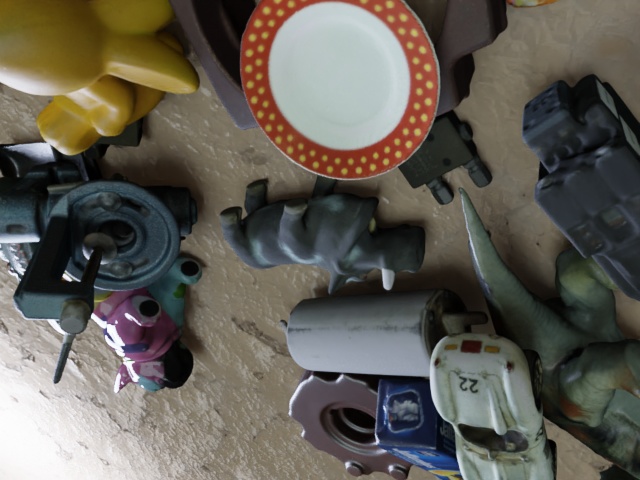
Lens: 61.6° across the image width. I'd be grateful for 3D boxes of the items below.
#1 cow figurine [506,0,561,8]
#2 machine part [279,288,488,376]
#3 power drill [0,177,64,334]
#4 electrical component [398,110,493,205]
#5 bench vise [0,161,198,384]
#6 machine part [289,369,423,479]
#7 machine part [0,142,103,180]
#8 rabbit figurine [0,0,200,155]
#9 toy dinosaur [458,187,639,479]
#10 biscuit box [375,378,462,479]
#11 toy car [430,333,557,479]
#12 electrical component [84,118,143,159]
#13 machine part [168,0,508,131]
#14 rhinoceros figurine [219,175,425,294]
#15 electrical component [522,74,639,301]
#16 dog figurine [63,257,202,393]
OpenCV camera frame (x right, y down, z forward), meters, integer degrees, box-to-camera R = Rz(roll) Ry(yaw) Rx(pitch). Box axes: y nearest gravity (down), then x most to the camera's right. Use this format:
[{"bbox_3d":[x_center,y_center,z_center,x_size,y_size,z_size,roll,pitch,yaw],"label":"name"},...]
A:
[{"bbox_3d":[0.173,-0.184,0.271,0.167,0.068,0.098,-12,105,25],"label":"cow figurine"},{"bbox_3d":[0.051,0.089,0.510,0.243,0.079,0.079,-11,118,43],"label":"machine part"},{"bbox_3d":[-0.423,0.017,0.707,0.208,0.086,0.231,18,128,19],"label":"power drill"},{"bbox_3d":[0.091,-0.073,0.427,0.063,0.021,0.094,-28,107,38],"label":"electrical component"},{"bbox_3d":[-0.227,0.000,0.489,0.224,0.241,0.128,8,120,-17],"label":"bench vise"},{"bbox_3d":[0.049,0.201,0.624,0.180,0.056,0.179,13,127,18],"label":"machine part"},{"bbox_3d":[-0.303,-0.086,0.602,0.139,0.039,0.084,8,131,19],"label":"machine part"},{"bbox_3d":[-0.172,-0.132,0.399,0.162,0.173,0.121,-6,96,5],"label":"rabbit figurine"},{"bbox_3d":[0.235,0.125,0.442,0.405,0.131,0.192,43,144,7],"label":"toy dinosaur"},{"bbox_3d":[0.124,0.193,0.524,0.059,0.063,0.202,-11,145,32],"label":"biscuit box"},{"bbox_3d":[0.138,0.146,0.418,0.074,0.056,0.201,-2,129,30],"label":"toy car"},{"bbox_3d":[-0.212,-0.129,0.523,0.078,0.045,0.102,-1,131,-8],"label":"electrical component"},{"bbox_3d":[0.007,-0.171,0.356,0.201,0.087,0.201,-11,116,32],"label":"machine part"},{"bbox_3d":[-0.001,-0.001,0.490,0.191,0.073,0.111,2,122,25],"label":"rhinoceros figurine"},{"bbox_3d":[0.185,-0.039,0.344,0.134,0.115,0.058,46,126,-10],"label":"electrical component"},{"bbox_3d":[-0.235,0.098,0.658,0.192,0.108,0.219,30,134,2],"label":"dog figurine"}]
